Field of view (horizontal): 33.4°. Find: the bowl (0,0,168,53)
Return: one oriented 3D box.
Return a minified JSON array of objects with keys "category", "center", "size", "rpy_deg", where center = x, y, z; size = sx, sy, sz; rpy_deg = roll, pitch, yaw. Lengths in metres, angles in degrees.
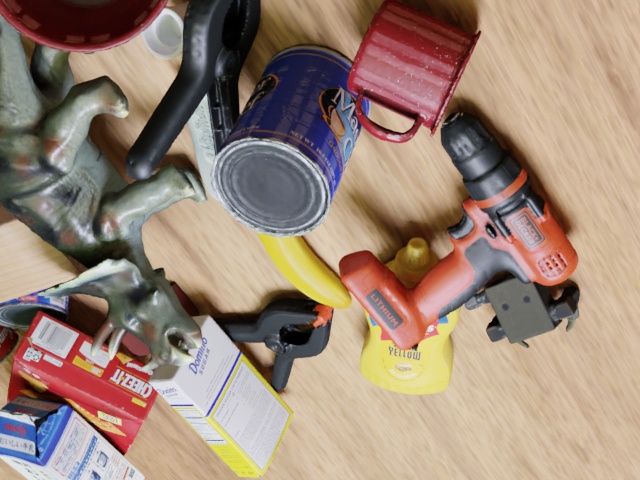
[{"category":"bowl","center":[-0.193,-0.234,0.867],"size":[0.162,0.055,0.162],"rpy_deg":[-1,101,-4]}]

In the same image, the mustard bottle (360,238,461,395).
[{"category":"mustard bottle","center":[0.092,0.073,1.070],"size":[0.096,0.058,0.192],"rpy_deg":[10,133,11]}]

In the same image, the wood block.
[{"category":"wood block","center":[-0.331,0.003,1.143],"size":[0.206,0.090,0.090],"rpy_deg":[-17,123,32]}]

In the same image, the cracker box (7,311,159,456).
[{"category":"cracker box","center":[-0.284,0.183,1.270],"size":[0.164,0.072,0.214],"rpy_deg":[27,150,-5]}]

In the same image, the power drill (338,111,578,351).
[{"category":"power drill","center":[0.112,0.000,0.956],"size":[0.188,0.057,0.184],"rpy_deg":[-34,106,16]}]

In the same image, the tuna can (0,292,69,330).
[{"category":"tuna can","center":[-0.332,0.074,1.224],"size":[0.086,0.034,0.086],"rpy_deg":[-3,156,-1]}]

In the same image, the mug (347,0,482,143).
[{"category":"mug","center":[0.068,-0.131,0.855],"size":[0.081,0.117,0.093],"rpy_deg":[25,165,4]}]

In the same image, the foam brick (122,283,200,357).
[{"category":"foam brick","center":[-0.184,0.089,1.193],"size":[0.078,0.053,0.051],"rpy_deg":[-16,123,33]}]

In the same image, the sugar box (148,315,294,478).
[{"category":"sugar box","center":[-0.106,0.174,1.175],"size":[0.048,0.093,0.176],"rpy_deg":[-11,128,40]}]

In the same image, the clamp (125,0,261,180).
[{"category":"clamp","center":[-0.094,-0.144,0.879],"size":[0.036,0.164,0.210],"rpy_deg":[22,112,19]}]

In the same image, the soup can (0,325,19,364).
[{"category":"soup can","center":[-0.423,0.103,1.285],"size":[0.069,0.068,0.102],"rpy_deg":[-18,122,33]}]

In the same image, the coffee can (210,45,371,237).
[{"category":"coffee can","center":[-0.022,-0.086,0.908],"size":[0.103,0.140,0.103],"rpy_deg":[11,134,11]}]

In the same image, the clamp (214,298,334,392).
[{"category":"clamp","center":[-0.039,0.113,1.171],"size":[0.172,0.039,0.120],"rpy_deg":[-20,128,42]}]

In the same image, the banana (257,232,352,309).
[{"category":"banana","center":[-0.025,-0.001,1.060],"size":[0.070,0.037,0.198],"rpy_deg":[-1,130,23]}]
